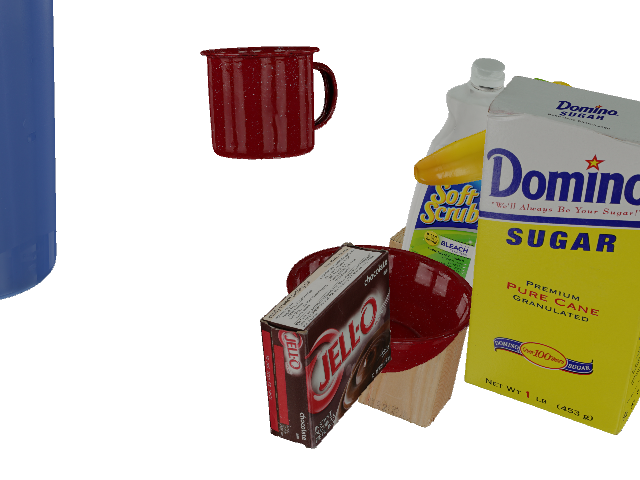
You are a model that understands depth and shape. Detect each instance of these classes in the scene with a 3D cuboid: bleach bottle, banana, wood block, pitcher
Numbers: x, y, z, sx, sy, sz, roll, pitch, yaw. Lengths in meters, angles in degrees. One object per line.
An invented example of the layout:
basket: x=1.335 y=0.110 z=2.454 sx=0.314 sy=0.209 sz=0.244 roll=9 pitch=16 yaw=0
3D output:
bleach bottle: x=0.136 y=-0.060 z=1.040 sx=0.103 sy=0.251 sz=0.068 roll=21 pitch=38 yaw=21
banana: x=0.148 y=-0.080 z=0.794 sx=0.070 sy=0.037 sz=0.197 roll=-1 pitch=22 yaw=41
wood block: x=0.115 y=0.092 z=1.211 sx=0.090 sy=0.206 sz=0.090 roll=18 pitch=24 yaw=20
pitcher: x=-0.236 y=-0.083 z=0.668 sx=0.149 sy=0.243 sz=0.145 roll=-3 pitch=26 yaw=-12

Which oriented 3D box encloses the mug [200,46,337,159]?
mug: x=-0.036 y=-0.111 z=0.845 sx=0.117 sy=0.081 sz=0.093 roll=-11 pitch=16 yaw=-36

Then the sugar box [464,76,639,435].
sugar box: x=0.128 y=0.011 z=0.551 sx=0.093 sy=0.176 sz=0.048 roll=16 pitch=40 yaw=25

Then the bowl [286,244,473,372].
bowl: x=0.050 y=0.064 z=0.903 sx=0.162 sy=0.055 sz=0.162 roll=5 pitch=27 yaw=-3

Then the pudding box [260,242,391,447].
pudding box: x=0.006 y=0.066 z=0.698 sx=0.039 sy=0.090 sz=0.113 roll=13 pitch=33 yaw=25
